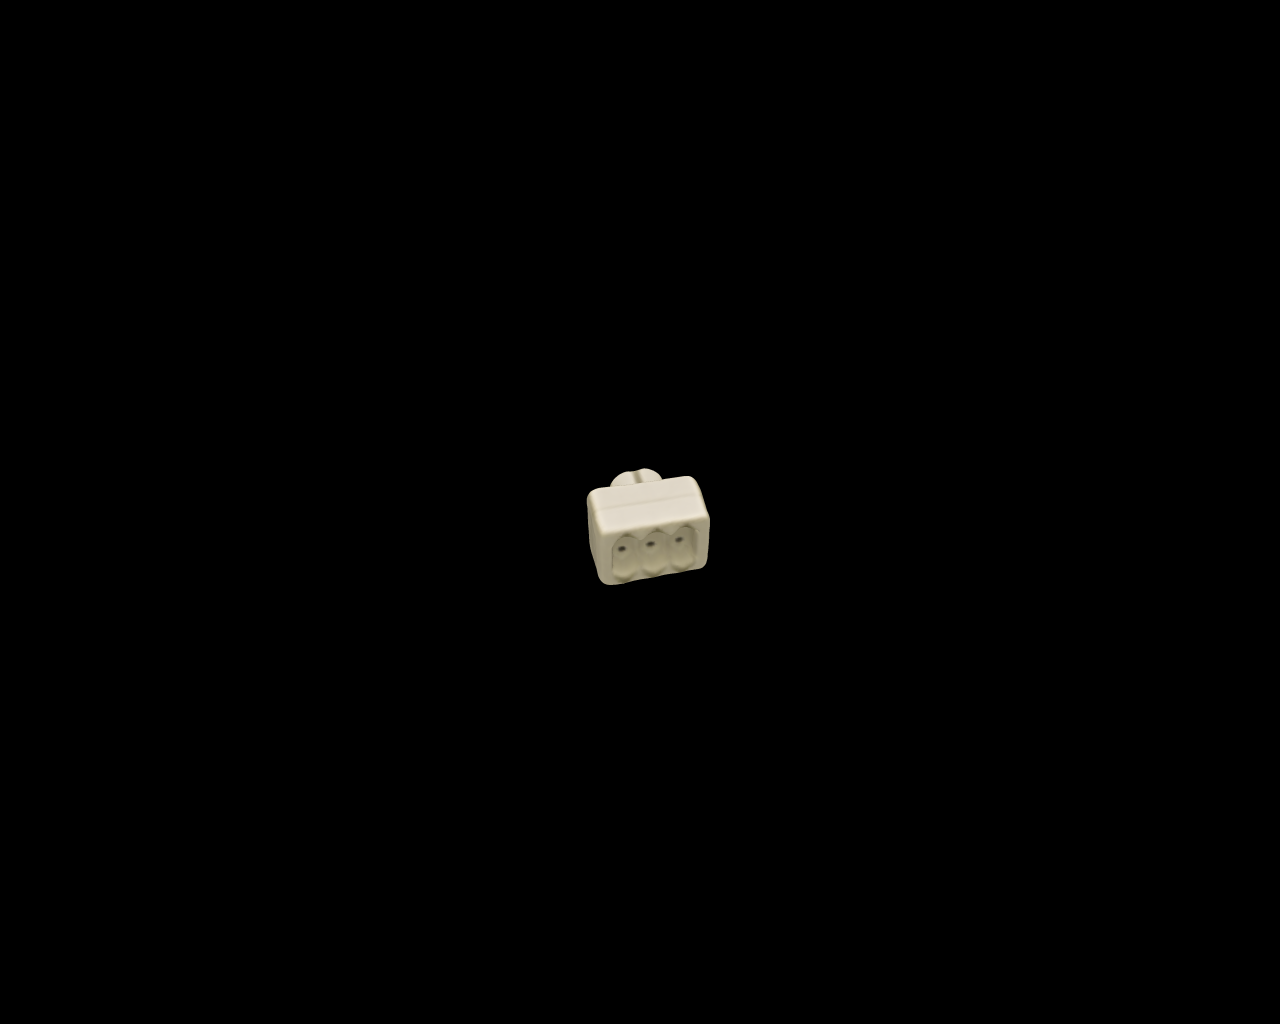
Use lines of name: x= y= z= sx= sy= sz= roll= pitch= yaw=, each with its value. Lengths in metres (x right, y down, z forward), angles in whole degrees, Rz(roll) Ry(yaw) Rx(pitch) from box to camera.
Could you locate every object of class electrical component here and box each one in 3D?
electrical component: x=0.001 y=-0.003 z=0.650 sx=0.066 sy=0.077 sz=0.047 roll=-9 pitch=-43 yaw=-8
